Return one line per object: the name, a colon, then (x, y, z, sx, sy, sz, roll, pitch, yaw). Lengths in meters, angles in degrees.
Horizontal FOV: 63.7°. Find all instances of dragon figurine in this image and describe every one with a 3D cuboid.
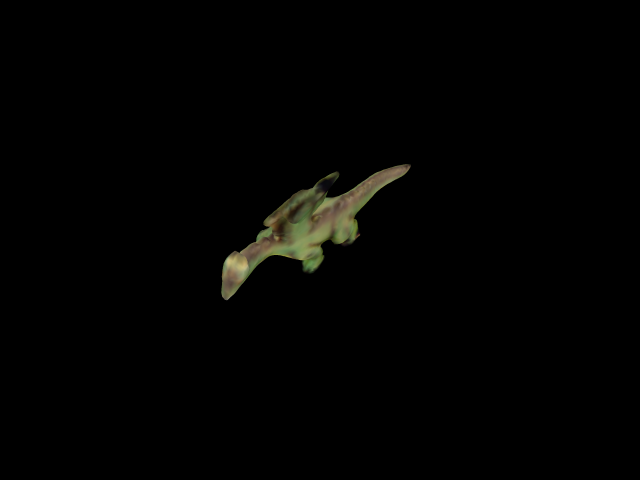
dragon figurine: (0.003, -0.043, 0.850, 0.412, 0.123, 0.240, -39, -8, -7)
